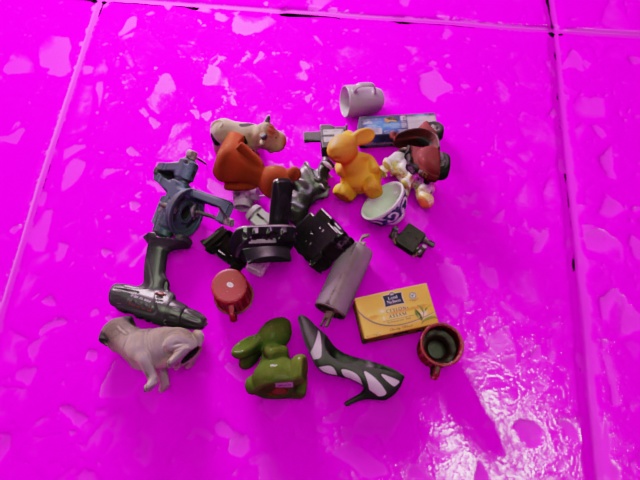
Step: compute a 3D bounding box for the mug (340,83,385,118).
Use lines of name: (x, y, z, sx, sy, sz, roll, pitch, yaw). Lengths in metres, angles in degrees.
mug: (0.115, -0.371, 1.399, 0.107, 0.109, 0.081, -7, 62, -18)

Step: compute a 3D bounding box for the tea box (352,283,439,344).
tea box: (0.166, 0.165, 1.201, 0.170, 0.068, 0.098, -13, 70, -5)

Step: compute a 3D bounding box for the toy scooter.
toy scooter: (0.236, -0.216, 1.287, 0.135, 0.075, 0.184, 3, 57, -5)

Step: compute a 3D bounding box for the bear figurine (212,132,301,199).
bear figurine: (-0.145, -0.161, 1.250, 0.196, 0.120, 0.132, 16, 24, -6)

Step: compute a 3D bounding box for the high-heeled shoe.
high-heeled shoe: (0.066, 0.241, 1.151, 0.145, 0.086, 0.248, -32, 87, 4)

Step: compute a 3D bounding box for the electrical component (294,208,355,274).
electrical component: (-0.003, -0.004, 1.240, 0.115, 0.058, 0.134, -45, 46, 1)

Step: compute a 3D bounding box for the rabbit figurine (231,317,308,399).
rabbit figurine: (-0.103, 0.250, 1.157, 0.159, 0.121, 0.170, -8, 51, 3)

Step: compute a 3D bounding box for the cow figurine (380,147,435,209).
cow figurine: (0.234, -0.154, 1.333, 0.098, 0.068, 0.167, -38, 75, -21)

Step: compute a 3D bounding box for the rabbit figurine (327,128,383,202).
rabbit figurine: (0.082, -0.194, 1.275, 0.122, 0.173, 0.162, 2, 64, 38)

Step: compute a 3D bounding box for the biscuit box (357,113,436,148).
biscuit box: (0.197, -0.281, 1.382, 0.203, 0.062, 0.059, -4, 69, -2)

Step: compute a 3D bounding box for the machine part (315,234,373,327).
machine part: (0.056, 0.089, 1.225, 0.079, 0.079, 0.243, 22, 70, 8)

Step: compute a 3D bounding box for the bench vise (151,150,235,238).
bench vise: (-0.290, -0.094, 1.258, 0.241, 0.128, 0.223, 19, 76, 25)

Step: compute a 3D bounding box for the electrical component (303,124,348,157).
electrical component: (0.017, -0.254, 1.376, 0.119, 0.047, 0.075, -7, 68, -4)

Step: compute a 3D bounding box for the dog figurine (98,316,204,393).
dog figurine: (-0.360, 0.207, 1.147, 0.172, 0.121, 0.191, -40, 73, -16)

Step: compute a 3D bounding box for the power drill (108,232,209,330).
power drill: (-0.348, 0.092, 1.222, 0.232, 0.086, 0.207, 7, 76, 4)

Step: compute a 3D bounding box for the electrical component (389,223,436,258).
electrical component: (0.216, 0.001, 1.279, 0.102, 0.045, 0.078, 40, 74, 14)

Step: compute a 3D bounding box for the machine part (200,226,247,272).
machine part: (-0.218, 0.021, 1.255, 0.084, 0.039, 0.139, -34, 53, -18)

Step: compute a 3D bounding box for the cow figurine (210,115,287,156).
cow figurine: (-0.177, -0.258, 1.333, 0.195, 0.127, 0.085, 10, 71, 6)

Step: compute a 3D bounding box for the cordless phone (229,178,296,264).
cordless phone: (-0.120, -0.045, 1.180, 0.146, 0.089, 0.184, -1, 105, -27)

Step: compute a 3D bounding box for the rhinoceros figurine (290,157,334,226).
rhinoceros figurine: (-0.033, -0.126, 1.310, 0.112, 0.073, 0.190, 26, 71, 10)
